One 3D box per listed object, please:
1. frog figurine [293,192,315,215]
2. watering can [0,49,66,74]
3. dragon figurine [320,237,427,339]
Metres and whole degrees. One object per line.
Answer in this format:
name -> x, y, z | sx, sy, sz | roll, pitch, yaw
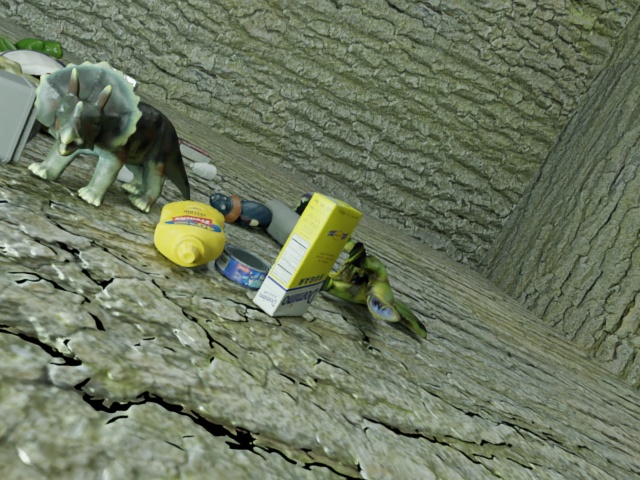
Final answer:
frog figurine -> 0.005, -0.077, 1.526 | 0.138, 0.122, 0.159 | 11, 5, 43
watering can -> -0.646, -0.352, 1.105 | 0.347, 0.103, 0.228 | 9, 23, -43
dragon figurine -> 0.118, 0.104, 0.959 | 0.240, 0.122, 0.416 | 34, 7, -26
